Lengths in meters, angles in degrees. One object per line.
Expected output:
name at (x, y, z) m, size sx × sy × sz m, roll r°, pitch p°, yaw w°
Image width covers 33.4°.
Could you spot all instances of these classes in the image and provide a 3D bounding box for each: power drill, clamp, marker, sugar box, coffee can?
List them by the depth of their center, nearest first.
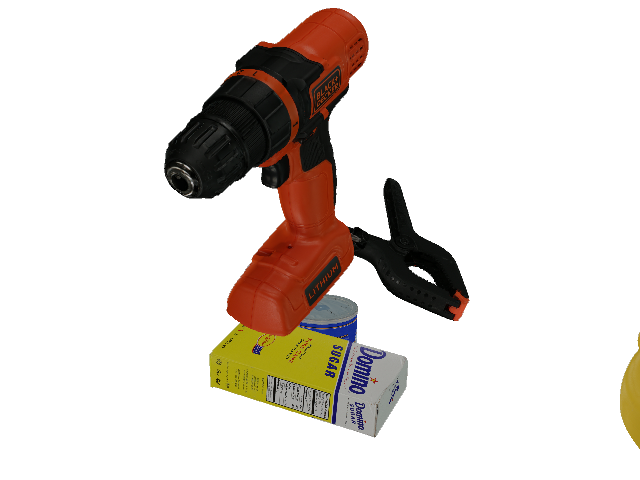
power drill at (-0.028, -0.031, 0.671) m, size 0.057 × 0.188 × 0.184 m, roll 23°, pitch 46°, yaw 23°
marker at (-0.011, 0.013, 0.866) m, size 0.121 × 0.020 × 0.020 m, roll -19°, pitch -11°, yaw 36°
sugar box at (-0.011, 0.128, 1.044) m, size 0.176 × 0.048 × 0.093 m, roll 11°, pitch 28°, yaw 19°
clamp at (0.077, 0.014, 1.181) m, size 0.164 × 0.036 × 0.210 m, roll -16°, pitch 50°, yaw -33°
coffee can at (0.000, 0.157, 1.489) m, size 0.103 × 0.140 × 0.103 m, roll 1°, pitch 17°, yaw 0°

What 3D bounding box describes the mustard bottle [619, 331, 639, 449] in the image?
mustard bottle at (0.217, 0.099, 0.578) m, size 0.096 × 0.058 × 0.191 m, roll -6°, pitch 35°, yaw -3°
